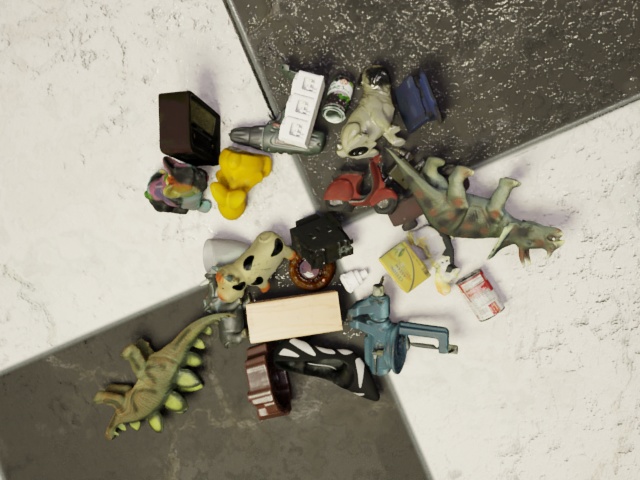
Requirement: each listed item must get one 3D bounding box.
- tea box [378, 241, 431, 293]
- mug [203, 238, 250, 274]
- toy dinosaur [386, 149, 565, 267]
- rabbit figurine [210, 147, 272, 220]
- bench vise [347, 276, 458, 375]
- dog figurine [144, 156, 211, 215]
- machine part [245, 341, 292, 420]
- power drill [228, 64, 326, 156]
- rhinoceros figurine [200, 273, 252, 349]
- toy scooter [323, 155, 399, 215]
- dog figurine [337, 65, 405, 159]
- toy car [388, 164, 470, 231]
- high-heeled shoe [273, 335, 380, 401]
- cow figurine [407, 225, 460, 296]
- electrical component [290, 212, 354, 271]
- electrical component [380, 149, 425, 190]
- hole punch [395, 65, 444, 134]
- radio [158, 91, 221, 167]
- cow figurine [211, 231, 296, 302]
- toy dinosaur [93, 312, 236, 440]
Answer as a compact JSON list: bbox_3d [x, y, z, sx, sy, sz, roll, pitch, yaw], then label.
[{"bbox_3d":[0.183,0.059,1.188,0.068,0.169,0.098,-37,83,2],"label":"tea box"},{"bbox_3d":[-0.219,0.033,1.276,0.107,0.110,0.080,2,115,-28],"label":"mug"},{"bbox_3d":[0.316,-0.064,1.175,0.405,0.131,0.192,15,100,1],"label":"toy dinosaur"},{"bbox_3d":[-0.193,-0.122,1.259,0.122,0.162,0.173,17,108,-4],"label":"rabbit figurine"},{"bbox_3d":[0.186,0.205,1.198,0.241,0.129,0.223,4,96,24],"label":"bench vise"},{"bbox_3d":[-0.337,-0.126,1.228,0.192,0.219,0.108,-1,85,5],"label":"dog figurine"},{"bbox_3d":[-0.116,0.316,1.212,0.056,0.179,0.179,-16,86,9],"label":"machine part"},{"bbox_3d":[-0.088,-0.305,1.276,0.232,0.086,0.207,16,86,5],"label":"power drill"},{"bbox_3d":[-0.223,0.161,1.282,0.112,0.073,0.190,-17,88,16],"label":"rhinoceros figurine"},{"bbox_3d":[0.094,-0.128,1.234,0.184,0.075,0.135,4,92,27],"label":"toy scooter"},{"bbox_3d":[0.101,-0.300,1.256,0.172,0.121,0.190,-16,72,2],"label":"dog figurine"},{"bbox_3d":[0.250,-0.096,1.245,0.202,0.053,0.089,-29,105,5],"label":"toy car"},{"bbox_3d":[0.015,0.301,1.206,0.249,0.145,0.086,38,127,14],"label":"high-heeled shoe"},{"bbox_3d":[0.276,0.038,1.233,0.098,0.068,0.167,-27,87,-2],"label":"cow figurine"},{"bbox_3d":[-0.003,-0.004,1.233,0.115,0.058,0.134,-23,47,-20],"label":"electrical component"},{"bbox_3d":[0.188,-0.165,1.261,0.078,0.045,0.102,33,95,-22],"label":"electrical component"},{"bbox_3d":[0.224,-0.312,1.228,0.092,0.115,0.142,-17,86,14],"label":"hole punch"},{"bbox_3d":[-0.290,-0.244,1.221,0.073,0.229,0.131,-1,89,7],"label":"radio"},{"bbox_3d":[-0.157,0.061,1.214,0.195,0.127,0.086,-49,48,-9],"label":"cow figurine"},{"bbox_3d":[-0.377,0.319,1.268,0.198,0.105,0.471,36,105,-1],"label":"toy dinosaur"}]
